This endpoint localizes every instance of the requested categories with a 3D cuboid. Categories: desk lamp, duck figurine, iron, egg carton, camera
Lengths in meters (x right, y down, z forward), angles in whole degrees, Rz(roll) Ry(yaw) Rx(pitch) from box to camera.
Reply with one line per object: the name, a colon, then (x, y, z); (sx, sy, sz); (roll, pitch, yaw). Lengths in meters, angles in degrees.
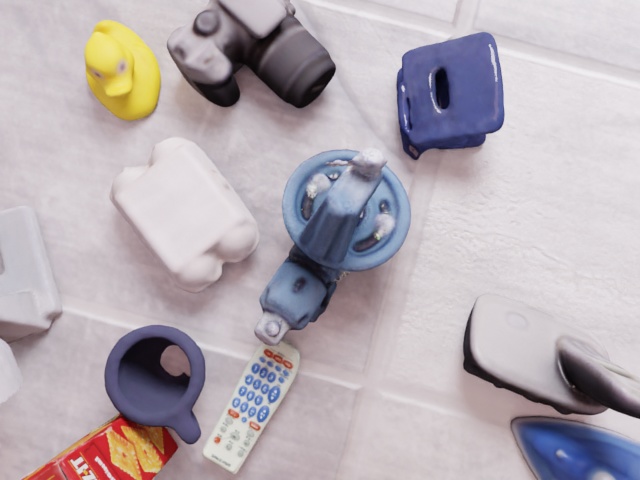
desk lamp: (-0.327, 0.065, 0.505); (0.118, 0.213, 0.203); (-18, 85, -2)
duck figurine: (-0.213, -0.184, 0.592); (0.077, 0.086, 0.104); (-17, 85, -2)
iron: (0.308, 0.256, 0.530); (0.258, 0.141, 0.119); (33, 86, 2)
egg carton: (-0.136, -0.028, 0.587); (0.107, 0.069, 0.150); (-40, 86, -3)
camera: (-0.062, -0.194, 0.586); (0.137, 0.101, 0.143); (45, 86, 3)

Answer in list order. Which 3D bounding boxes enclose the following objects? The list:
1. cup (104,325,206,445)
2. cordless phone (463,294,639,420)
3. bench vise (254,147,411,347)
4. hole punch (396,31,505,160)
cup: (-0.143, 0.138, 0.560); (0.092, 0.095, 0.118); (-32, 86, -3)
cordless phone: (0.215, 0.109, 0.520); (0.147, 0.185, 0.094); (18, 85, 1)
bench vise: (0.016, 0.005, 0.510); (0.121, 0.219, 0.207); (14, 85, 1)
hole punch: (0.130, -0.147, 0.589); (0.101, 0.091, 0.109); (-5, 85, -1)
